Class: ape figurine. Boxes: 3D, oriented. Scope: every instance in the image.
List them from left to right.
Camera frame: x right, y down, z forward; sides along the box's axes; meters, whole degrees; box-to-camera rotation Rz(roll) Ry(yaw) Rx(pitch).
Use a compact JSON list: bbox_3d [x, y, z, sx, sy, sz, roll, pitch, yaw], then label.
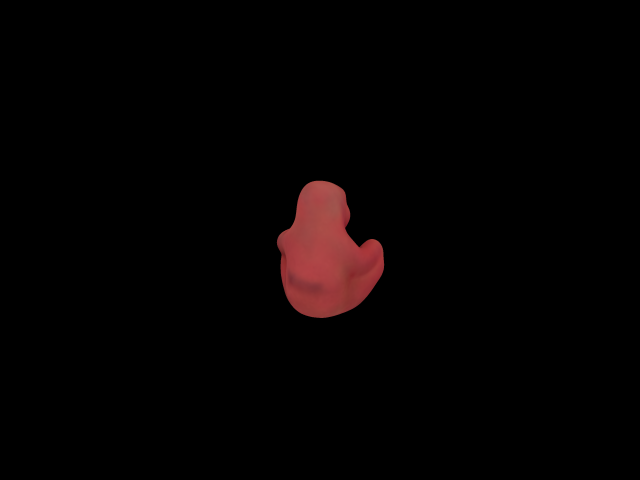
[{"bbox_3d":[0.004,0.001,0.400,0.077,0.092,0.076,18,36,27],"label":"ape figurine"}]
